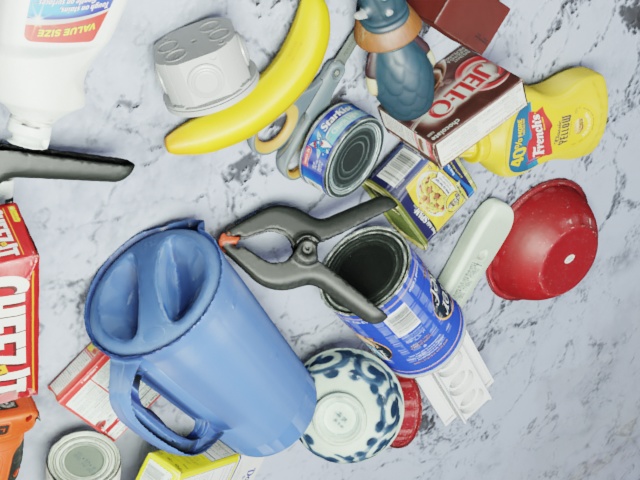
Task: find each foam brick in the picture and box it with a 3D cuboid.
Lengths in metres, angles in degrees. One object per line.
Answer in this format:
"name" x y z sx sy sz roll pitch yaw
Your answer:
"foam brick" 0.126 -0.215 0.988 0.078 0.051 0.053 23 103 -43

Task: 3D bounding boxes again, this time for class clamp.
"clamp" -0.258 -0.082 0.788 0.209 0.036 0.164 -25 116 -16
"clamp" -0.007 0.001 0.993 0.171 0.039 0.120 16 75 -9

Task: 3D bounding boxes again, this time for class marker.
"marker" -0.258 0.004 0.860 0.020 0.020 0.121 -8 121 -34

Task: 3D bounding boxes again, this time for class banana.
"banana" -0.049 -0.138 0.915 0.069 0.037 0.198 38 89 -8

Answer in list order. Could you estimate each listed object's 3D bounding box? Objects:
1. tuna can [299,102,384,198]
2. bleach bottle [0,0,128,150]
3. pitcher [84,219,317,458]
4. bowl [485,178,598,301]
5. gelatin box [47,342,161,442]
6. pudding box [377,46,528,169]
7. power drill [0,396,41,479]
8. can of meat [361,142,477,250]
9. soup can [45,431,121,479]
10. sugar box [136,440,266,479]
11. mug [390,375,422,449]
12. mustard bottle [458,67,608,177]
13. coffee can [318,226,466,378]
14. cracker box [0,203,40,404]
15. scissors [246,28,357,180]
"tuna can" 0.021 -0.082 0.988 0.086 0.034 0.086 -38 146 -32
"bleach bottle" -0.170 -0.186 0.747 0.102 0.068 0.251 8 103 -37
"pitcher" -0.100 0.112 0.970 0.149 0.145 0.242 -36 137 0
"bowl" 0.271 0.012 1.240 0.161 0.055 0.162 -19 127 -28
"gelatin box" -0.195 0.136 0.985 0.073 0.030 0.089 -46 135 -6
"pudding box" 0.126 -0.128 1.016 0.113 0.090 0.039 -38 134 -11
"power drill" -0.322 0.217 0.923 0.184 0.057 0.188 -8 124 -38
"can of meat" 0.101 -0.053 1.069 0.084 0.058 0.102 -47 135 -6
"soup can" -0.219 0.234 0.988 0.068 0.069 0.102 -16 137 -29
"sugar box" -0.124 0.243 1.054 0.093 0.048 0.176 -62 159 11
"mug" 0.045 0.188 1.168 0.081 0.093 0.117 3 151 -33
"mustard bottle" 0.212 -0.117 1.111 0.191 0.058 0.096 -17 127 -28
"coffee can" 0.076 0.065 1.093 0.103 0.103 0.140 -46 134 -4
"cracker box" -0.320 0.072 0.790 0.213 0.072 0.164 -13 138 -27
"scissors" -0.005 -0.148 0.955 0.096 0.016 0.202 4 115 -43
